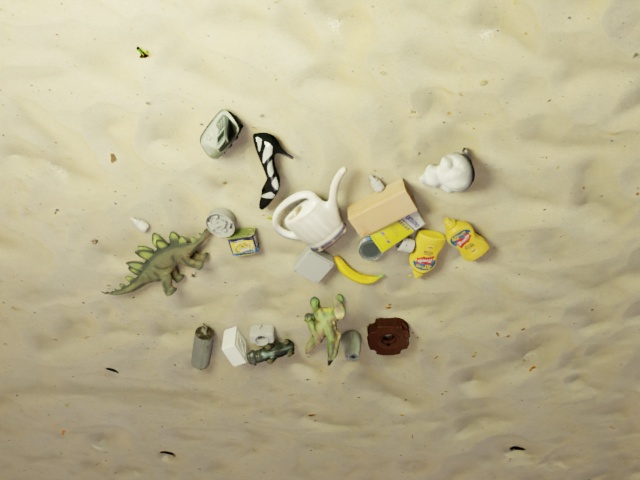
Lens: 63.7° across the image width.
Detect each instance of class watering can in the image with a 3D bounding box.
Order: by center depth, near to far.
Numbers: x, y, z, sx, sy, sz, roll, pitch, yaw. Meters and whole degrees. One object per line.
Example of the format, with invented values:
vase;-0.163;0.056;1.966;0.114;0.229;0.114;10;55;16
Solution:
watering can;0.005;-0.084;1.677;0.343;0.106;0.221;-31;119;28

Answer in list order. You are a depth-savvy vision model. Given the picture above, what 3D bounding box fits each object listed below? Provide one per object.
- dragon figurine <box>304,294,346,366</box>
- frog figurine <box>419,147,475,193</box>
dragon figurine;0.016;0.349;1.888;0.122;0.248;0.402;9;121;-12
frog figurine;0.394;-0.204;1.608;0.159;0.125;0.134;-16;142;-4
